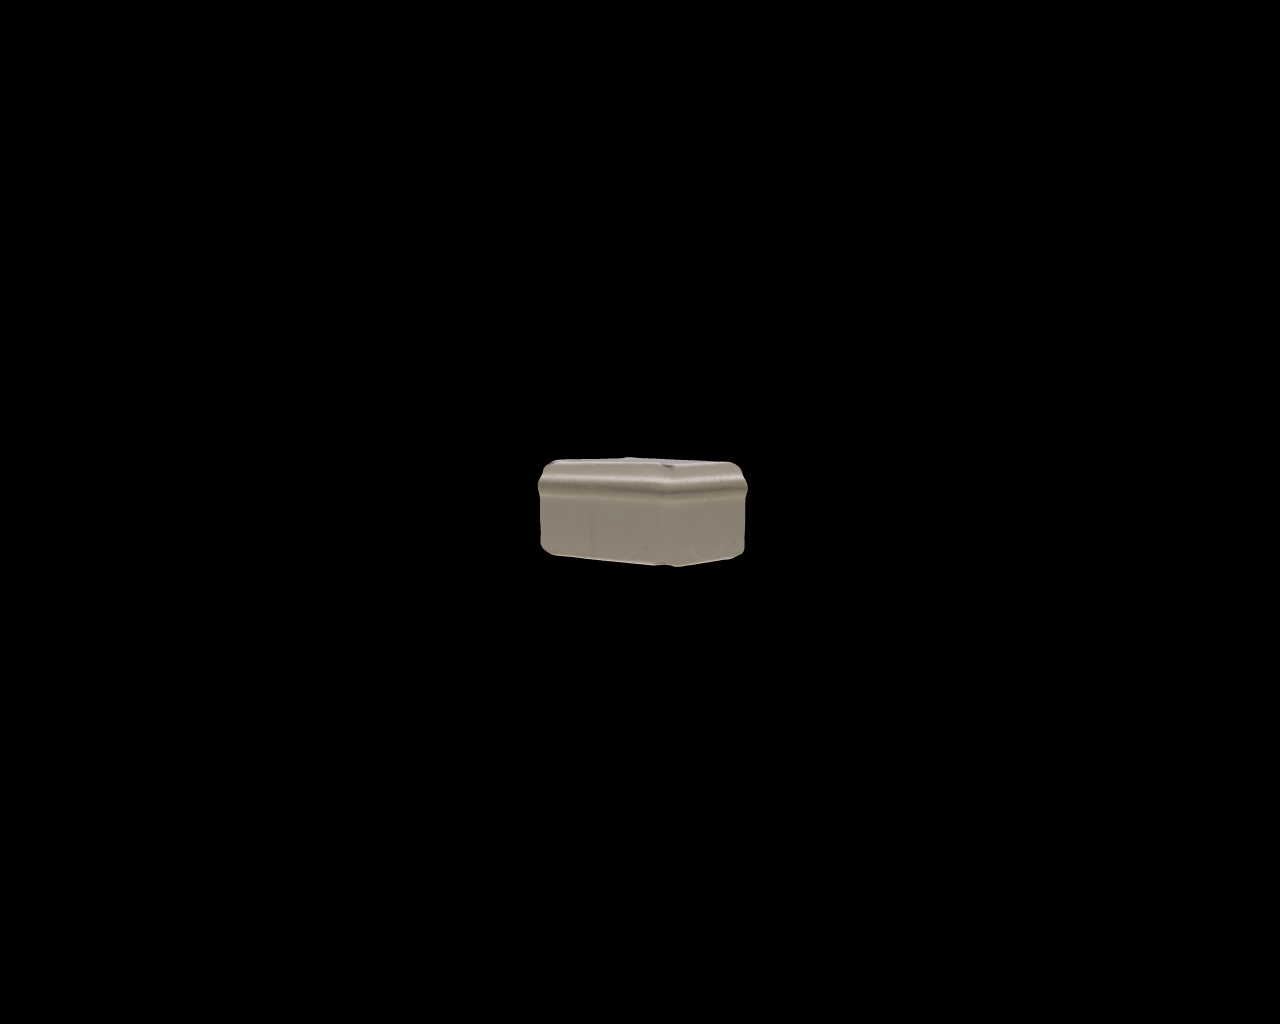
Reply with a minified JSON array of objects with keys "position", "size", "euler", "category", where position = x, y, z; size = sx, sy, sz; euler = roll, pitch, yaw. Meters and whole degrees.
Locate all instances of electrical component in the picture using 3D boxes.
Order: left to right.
[{"position":[0.001,-0.003,0.650],"size":[0.113,0.057,0.078],"euler":[4,6,43],"category":"electrical component"}]
